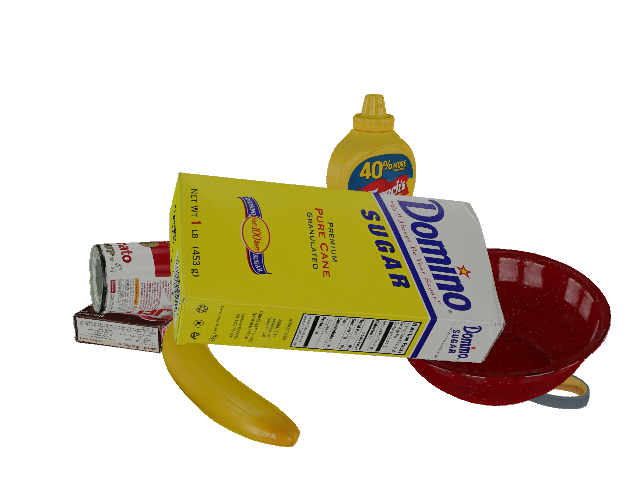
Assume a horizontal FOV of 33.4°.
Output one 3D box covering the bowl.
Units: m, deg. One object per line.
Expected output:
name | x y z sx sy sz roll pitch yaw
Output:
bowl | 0.123 0.069 0.768 0.162 0.055 0.162 -3 31 1

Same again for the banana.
banana | -0.083 0.104 0.848 0.069 0.037 0.198 -9 29 -22

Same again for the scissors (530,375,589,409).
scissors | 0.149 0.104 0.976 0.202 0.016 0.096 17 31 18

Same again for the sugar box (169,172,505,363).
sugar box | 0.007 0.015 0.589 0.176 0.093 0.048 3 -41 -13

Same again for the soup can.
soup can | -0.167 0.035 1.031 0.102 0.068 0.069 -2 1 -23

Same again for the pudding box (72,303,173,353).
pudding box | -0.216 0.094 1.243 0.114 0.039 0.090 3 15 18

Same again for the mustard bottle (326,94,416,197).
mustard bottle | 0.052 -0.051 1.074 0.096 0.192 0.058 -8 18 -29
